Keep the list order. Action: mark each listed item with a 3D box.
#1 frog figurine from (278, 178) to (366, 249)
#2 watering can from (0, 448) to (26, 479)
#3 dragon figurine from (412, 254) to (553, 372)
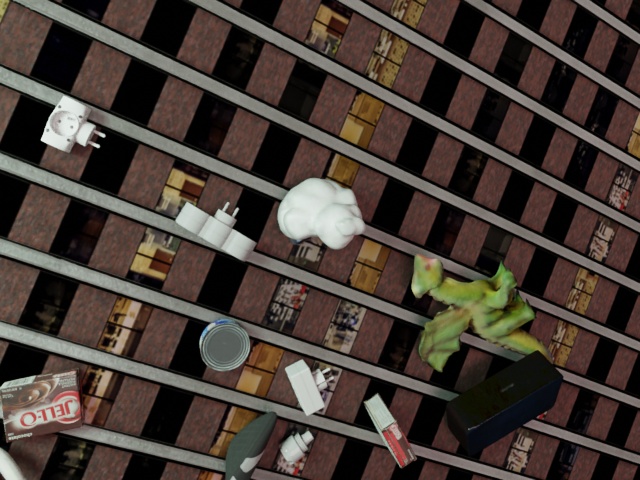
[{"bbox_3d":[0.003,-0.044,0.874,0.138,0.160,0.122,-15,99,-14],"label":"frog figurine"},{"bbox_3d":[-0.576,0.376,0.769,0.226,0.103,0.347,-31,93,-12],"label":"watering can"},{"bbox_3d":[0.308,0.175,1.031,0.242,0.124,0.404,-30,113,6],"label":"dragon figurine"}]
